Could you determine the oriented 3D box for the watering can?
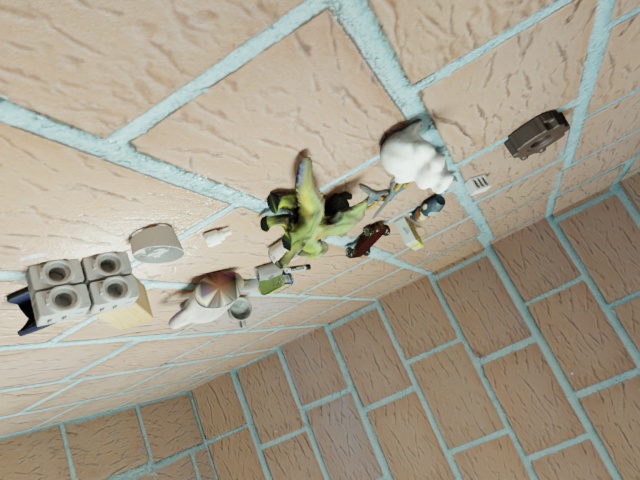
[{"bbox_3d":[-0.291,0.160,1.543,0.352,0.105,0.220,-28,169,-39],"label":"watering can"}]

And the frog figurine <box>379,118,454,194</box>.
[{"bbox_3d":[0.200,-0.159,1.089,0.123,0.162,0.135,-12,159,-29],"label":"frog figurine"}]

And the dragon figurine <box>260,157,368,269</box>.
[{"bbox_3d":[0.004,-0.060,1.192,0.244,0.124,0.401,-15,153,-31],"label":"dragon figurine"}]
